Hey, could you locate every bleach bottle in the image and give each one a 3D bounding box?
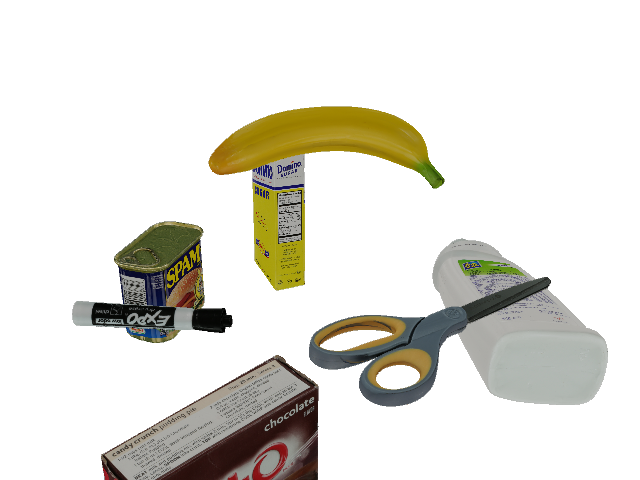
[{"bbox_3d":[0.165,0.057,0.962,0.102,0.068,0.251,5,21,-9],"label":"bleach bottle"}]

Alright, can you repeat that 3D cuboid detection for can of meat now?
[{"bbox_3d":[-0.154,0.041,1.048,0.057,0.084,0.102,9,27,19],"label":"can of meat"}]

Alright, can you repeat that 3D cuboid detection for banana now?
[{"bbox_3d":[0.006,-0.081,0.879,0.197,0.069,0.037,2,-42,-12],"label":"banana"}]

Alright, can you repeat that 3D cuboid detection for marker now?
[{"bbox_3d":[-0.126,0.058,0.803,0.121,0.020,0.020,2,0,8],"label":"marker"}]

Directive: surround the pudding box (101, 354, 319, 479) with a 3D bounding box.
[{"bbox_3d":[-0.053,0.122,0.546,0.113,0.090,0.039,-29,46,-33],"label":"pudding box"}]

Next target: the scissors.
[{"bbox_3d":[0.092,0.068,0.734,0.201,0.016,0.096,-9,34,-17],"label":"scissors"}]

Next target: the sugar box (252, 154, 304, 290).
[{"bbox_3d":[-0.052,-0.038,1.299,0.048,0.176,0.093,-11,26,-18],"label":"sugar box"}]
